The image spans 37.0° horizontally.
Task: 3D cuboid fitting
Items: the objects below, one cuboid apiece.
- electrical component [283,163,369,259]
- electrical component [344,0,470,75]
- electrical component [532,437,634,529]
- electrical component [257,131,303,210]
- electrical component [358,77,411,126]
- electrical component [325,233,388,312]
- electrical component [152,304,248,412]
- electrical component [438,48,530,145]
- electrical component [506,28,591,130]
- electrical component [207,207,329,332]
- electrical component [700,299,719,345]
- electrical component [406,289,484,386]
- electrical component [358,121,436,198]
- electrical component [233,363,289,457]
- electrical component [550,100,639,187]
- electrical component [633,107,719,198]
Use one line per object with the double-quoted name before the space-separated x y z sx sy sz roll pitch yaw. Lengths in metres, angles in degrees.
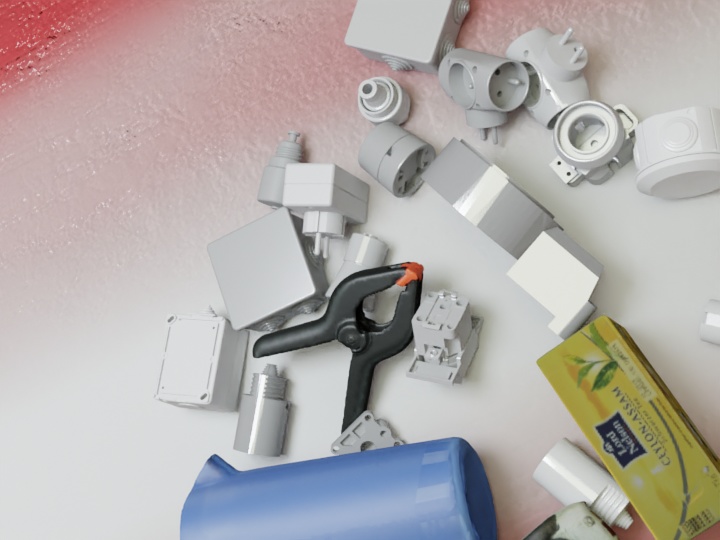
"electrical component" -0.031 -0.049 0.958 0.047 0.083 0.075 2 82 22
"electrical component" 0.046 -0.229 0.975 0.100 0.048 0.099 18 89 24
"electrical component" 0.182 0.176 0.857 0.081 0.043 0.043 39 97 22
"electrical component" -0.070 -0.091 1.005 0.040 0.040 0.078 11 85 23
"electrical component" 0.018 -0.153 0.967 0.043 0.062 0.043 -4 80 22
"electrical component" 0.000 0.000 0.962 0.044 0.044 0.065 16 83 24
"electrical component" -0.144 0.081 0.999 0.062 0.061 0.096 2 74 22
"electrical component" 0.108 -0.148 0.932 0.077 0.044 0.079 33 137 56
"electrical component" 0.165 -0.171 0.905 0.044 0.079 0.077 -17 71 -24
"electrical component" -0.082 0.002 0.989 0.100 0.048 0.099 -25 73 16
"electrical component" 0.293 0.044 0.837 0.046 0.040 0.040 14 87 30
"electrical component" 0.070 0.055 0.904 0.042 0.063 0.081 8 43 23
"electrical component" 0.032 -0.100 0.958 0.047 0.055 0.055 39 97 26
"electrical component" -0.087 0.125 0.974 0.043 0.043 0.081 7 84 23
"electrical component" 0.192 -0.107 0.892 0.078 0.057 0.058 -42 69 11
"electrical component" 0.257 -0.091 0.851 0.080 0.080 0.051 -10 72 20
